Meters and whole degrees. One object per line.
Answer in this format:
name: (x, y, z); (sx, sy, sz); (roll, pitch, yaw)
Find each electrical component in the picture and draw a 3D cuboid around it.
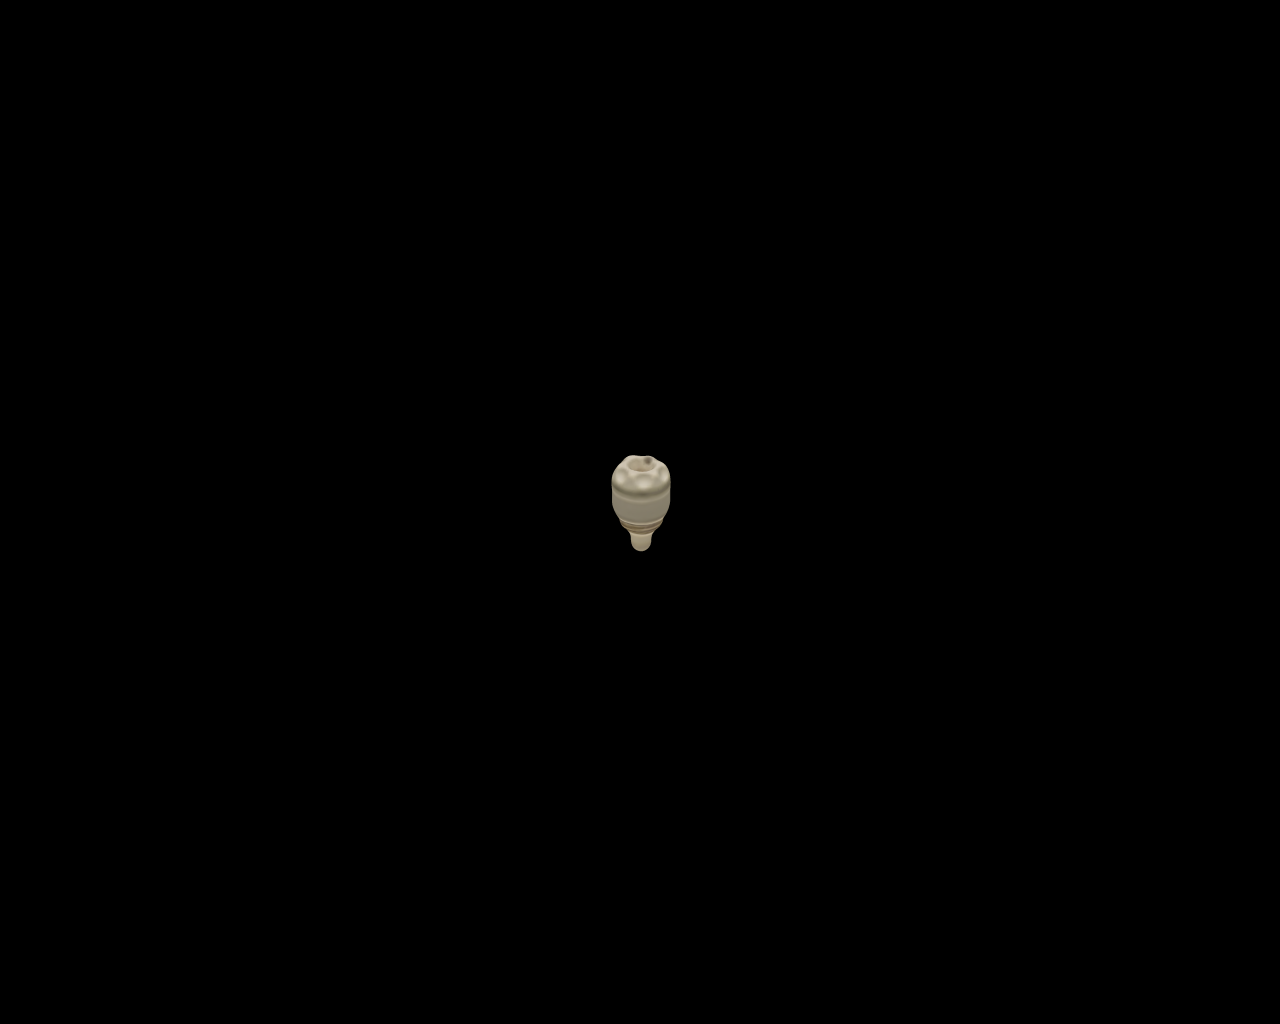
electrical component: (0.001, -0.003, 0.650); (0.035, 0.061, 0.035); (0, 31, 0)
